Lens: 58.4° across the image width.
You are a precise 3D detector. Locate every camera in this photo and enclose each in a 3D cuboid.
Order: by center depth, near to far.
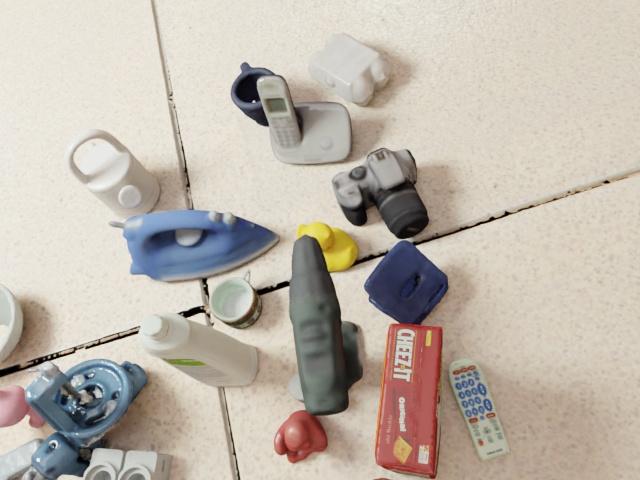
[{"bbox_3d":[0.105,-0.069,0.927,0.143,0.101,0.136,-25,64,1],"label":"camera"}]

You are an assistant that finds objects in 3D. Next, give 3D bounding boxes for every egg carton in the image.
[{"bbox_3d":[0.053,-0.317,1.066,0.150,0.069,0.107,38,79,24],"label":"egg carton"}]

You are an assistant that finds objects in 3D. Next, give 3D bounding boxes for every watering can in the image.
[{"bbox_3d":[-0.360,-0.118,0.995,0.172,0.194,0.101,22,73,20],"label":"watering can"}]

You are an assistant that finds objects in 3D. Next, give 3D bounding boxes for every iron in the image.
[{"bbox_3d":[-0.208,-0.014,0.946,0.258,0.142,0.118,-8,65,8],"label":"iron"}]

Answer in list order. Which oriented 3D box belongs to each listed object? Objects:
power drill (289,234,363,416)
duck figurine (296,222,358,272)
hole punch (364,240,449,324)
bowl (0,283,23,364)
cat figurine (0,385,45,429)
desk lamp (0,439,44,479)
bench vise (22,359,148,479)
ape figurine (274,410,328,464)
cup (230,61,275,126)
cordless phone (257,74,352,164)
[{"bbox_3d":[0.006,0.132,0.799,0.075,0.209,0.229,-11,65,8],"label":"power drill"},{"bbox_3d":[0.008,0.003,0.924,0.104,0.086,0.077,18,71,19],"label":"duck figurine"},{"bbox_3d":[0.133,0.069,0.866,0.101,0.091,0.109,36,78,24],"label":"hole punch"},{"bbox_3d":[-0.576,0.158,0.985,0.167,0.075,0.167,-4,66,10],"label":"bowl"},{"bbox_3d":[-0.461,0.251,0.896,0.128,0.118,0.067,-27,64,-1],"label":"cat figurine"},{"bbox_3d":[-0.536,0.358,0.811,0.203,0.214,0.117,-29,64,-1],"label":"desk lamp"},{"bbox_3d":[-0.351,0.257,0.813,0.121,0.220,0.207,10,69,16],"label":"bench vise"},{"bbox_3d":[-0.029,0.277,0.807,0.077,0.092,0.076,9,69,16],"label":"ape figurine"},{"bbox_3d":[-0.114,-0.265,1.064,0.091,0.095,0.117,-26,64,0],"label":"cup"},{"bbox_3d":[-0.025,-0.210,0.970,0.147,0.185,0.094,-3,66,11],"label":"cordless phone"}]
